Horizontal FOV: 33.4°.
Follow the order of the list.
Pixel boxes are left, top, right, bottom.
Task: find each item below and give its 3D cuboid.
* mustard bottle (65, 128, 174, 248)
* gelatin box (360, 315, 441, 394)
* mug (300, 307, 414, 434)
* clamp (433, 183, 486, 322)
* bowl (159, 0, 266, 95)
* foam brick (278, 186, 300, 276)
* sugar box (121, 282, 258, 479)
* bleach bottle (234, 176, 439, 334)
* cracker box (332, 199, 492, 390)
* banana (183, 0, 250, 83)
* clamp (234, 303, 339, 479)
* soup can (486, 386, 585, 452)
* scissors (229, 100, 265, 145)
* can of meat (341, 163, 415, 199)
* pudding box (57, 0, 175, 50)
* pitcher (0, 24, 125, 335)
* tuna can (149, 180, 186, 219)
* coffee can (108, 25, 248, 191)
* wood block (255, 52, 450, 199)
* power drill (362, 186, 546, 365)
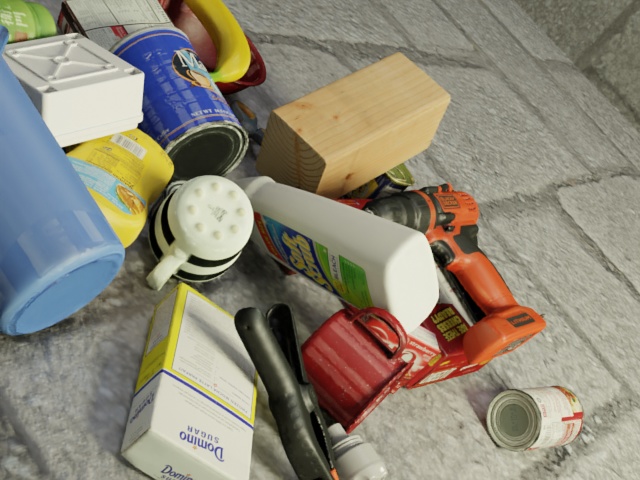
[{"bbox_3d":[-0.193,-0.038,0.923,0.096,0.058,0.191,33,28,-11],"label":"mustard bottle"},{"bbox_3d":[0.061,0.106,1.048,0.089,0.073,0.030,29,30,-26],"label":"gelatin box"},{"bbox_3d":[0.031,0.108,0.961,0.081,0.117,0.093,43,30,11],"label":"mug"},{"bbox_3d":[0.143,0.013,1.177,0.164,0.036,0.209,39,32,-14],"label":"clamp"},{"bbox_3d":[-0.143,-0.223,1.271,0.162,0.055,0.162,33,28,-20],"label":"bowl"},{"bbox_3d":[-0.028,-0.011,1.120,0.078,0.053,0.051,52,28,16],"label":"foam brick"},{"bbox_3d":[-0.097,0.120,0.840,0.093,0.048,0.176,37,30,-20],"label":"sugar box"},{"bbox_3d":[-0.007,0.001,1.030,0.251,0.102,0.068,23,53,37],"label":"bleach bottle"},{"bbox_3d":[0.096,0.054,1.179,0.163,0.072,0.214,-3,53,-54],"label":"cracker box"},{"bbox_3d":[-0.119,-0.240,1.222,0.069,0.037,0.198,22,34,-39],"label":"banana"},{"bbox_3d":[-0.022,0.128,0.892,0.120,0.039,0.171,-30,102,-73],"label":"clamp"},{"bbox_3d":[0.236,0.195,1.167,0.102,0.069,0.068,7,44,-50],"label":"soup can"},{"bbox_3d":[-0.070,-0.112,1.199,0.096,0.016,0.202,43,10,-19],"label":"scissors"},{"bbox_3d":[0.053,-0.078,1.296,0.057,0.084,0.102,10,42,-49],"label":"can of meat"},{"bbox_3d":[-0.213,-0.222,1.152,0.113,0.039,0.090,-14,58,-35],"label":"pudding box"},{"bbox_3d":[-0.262,-0.048,0.787,0.243,0.149,0.145,53,12,11],"label":"pitcher"},{"bbox_3d":[-0.120,-0.015,1.020,0.086,0.034,0.086,33,28,-20],"label":"tuna can"},{"bbox_3d":[-0.148,-0.132,1.075,0.102,0.103,0.140,6,45,-51],"label":"coffee can"},{"bbox_3d":[0.039,-0.122,1.199,0.205,0.091,0.090,-30,65,-36],"label":"wood block"},{"bbox_3d":[0.134,0.030,1.066,0.184,0.057,0.188,-7,63,-50],"label":"power drill"}]
